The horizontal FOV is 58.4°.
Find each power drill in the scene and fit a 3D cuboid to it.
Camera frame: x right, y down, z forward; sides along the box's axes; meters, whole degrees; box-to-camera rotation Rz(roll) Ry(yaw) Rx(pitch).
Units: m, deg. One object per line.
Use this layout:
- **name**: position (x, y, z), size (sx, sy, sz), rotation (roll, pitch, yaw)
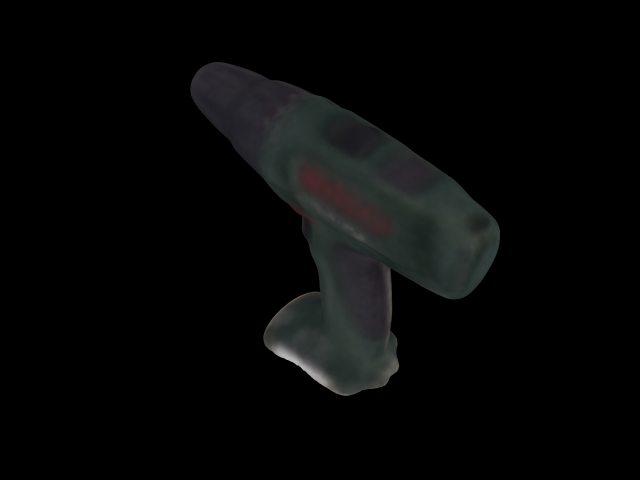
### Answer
- **power drill**: position (0.004, 0.001, 0.400), size (0.228, 0.208, 0.076), rotation (26, 46, 28)
